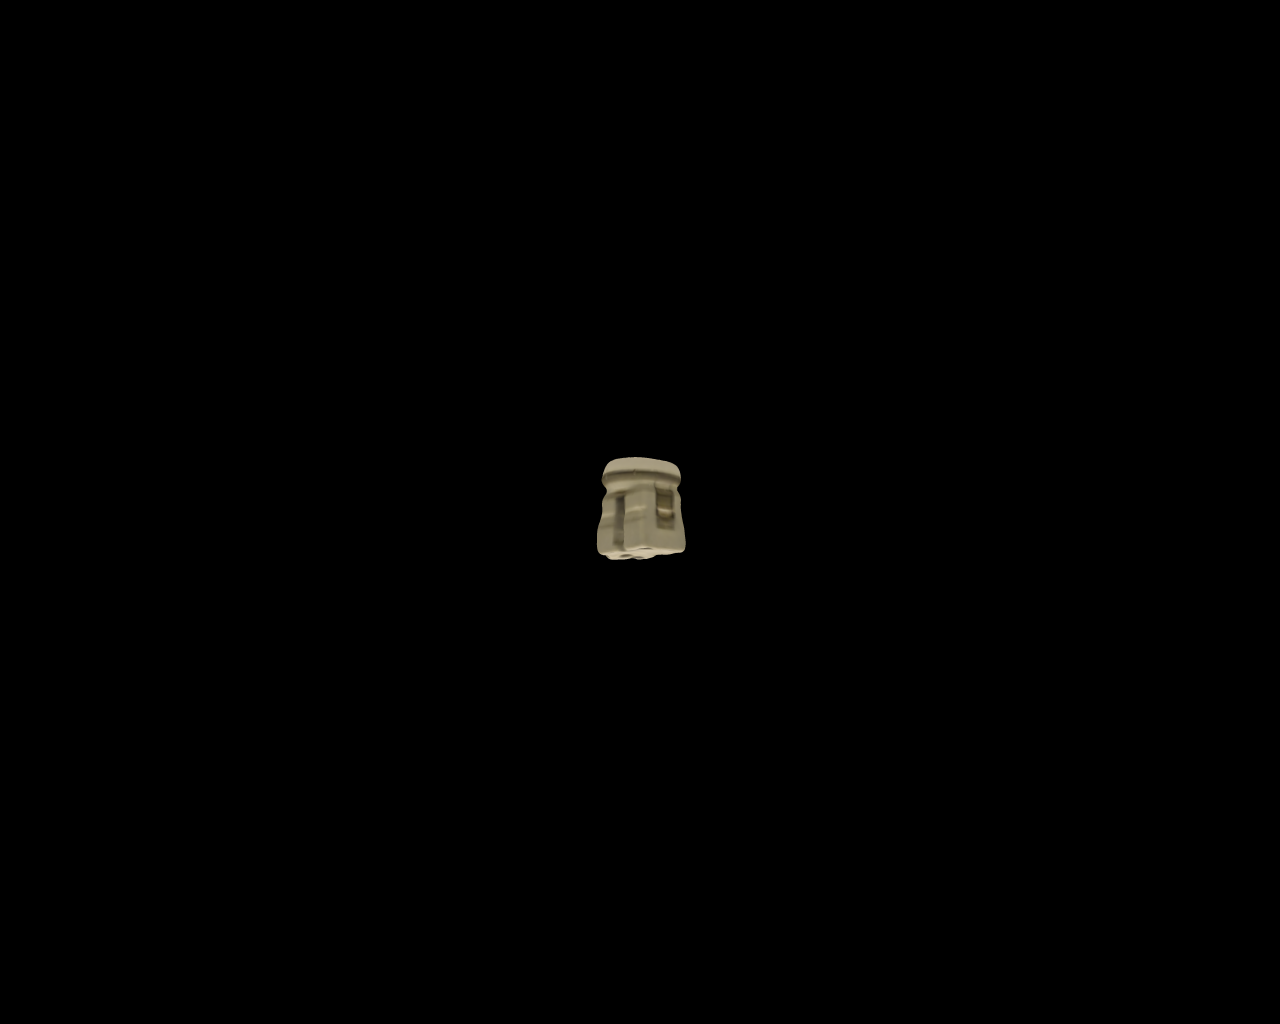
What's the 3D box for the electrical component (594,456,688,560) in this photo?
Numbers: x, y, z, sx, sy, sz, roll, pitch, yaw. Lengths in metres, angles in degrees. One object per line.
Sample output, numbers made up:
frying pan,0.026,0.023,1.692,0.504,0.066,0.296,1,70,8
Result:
electrical component,0.001,-0.003,0.650,0.048,0.055,0.066,10,-15,-42
